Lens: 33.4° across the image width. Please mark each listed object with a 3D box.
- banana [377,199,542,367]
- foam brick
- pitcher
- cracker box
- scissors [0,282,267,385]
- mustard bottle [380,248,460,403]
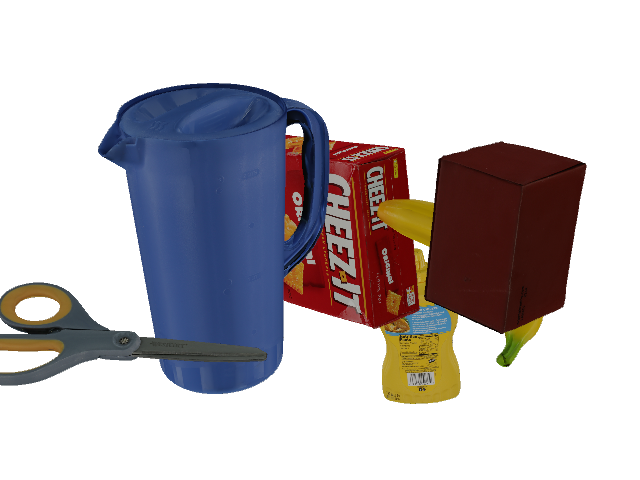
[{"bbox_3d":[0.119,0.016,0.843,0.069,0.037,0.198,-16,42,-21],"label":"banana"},{"bbox_3d":[0.089,-0.003,0.520,0.052,0.078,0.051,-16,30,-41],"label":"foam brick"},{"bbox_3d":[-0.079,-0.002,0.882,0.149,0.243,0.144,7,28,16],"label":"pitcher"},{"bbox_3d":[-0.006,-0.016,1.064,0.071,0.164,0.214,-21,22,-36],"label":"cracker box"},{"bbox_3d":[-0.141,0.059,0.732,0.201,0.016,0.096,-7,43,-5],"label":"scissors"},{"bbox_3d":[0.118,0.102,1.292,0.096,0.192,0.058,-3,21,6],"label":"mustard bottle"}]
